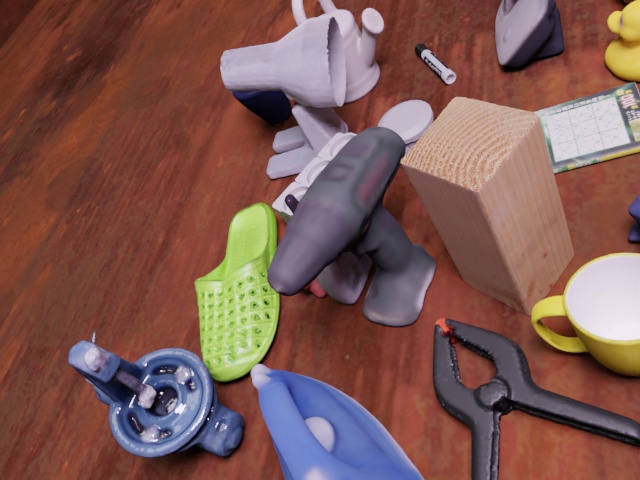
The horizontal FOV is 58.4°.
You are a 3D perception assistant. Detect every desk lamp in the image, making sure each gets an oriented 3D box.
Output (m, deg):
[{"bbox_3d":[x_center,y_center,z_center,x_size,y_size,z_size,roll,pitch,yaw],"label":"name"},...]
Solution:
[{"bbox_3d":[-0.034,-0.206,0.840,0.202,0.214,0.118,-12,49,26],"label":"desk lamp"}]

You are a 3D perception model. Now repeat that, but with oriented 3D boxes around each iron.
[{"bbox_3d":[-0.011,0.190,0.546,0.119,0.142,0.257,-42,43,-3],"label":"iron"}]

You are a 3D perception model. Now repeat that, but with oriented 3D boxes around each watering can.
[{"bbox_3d":[0.022,-0.326,0.917,0.172,0.195,0.101,-17,47,22],"label":"watering can"}]

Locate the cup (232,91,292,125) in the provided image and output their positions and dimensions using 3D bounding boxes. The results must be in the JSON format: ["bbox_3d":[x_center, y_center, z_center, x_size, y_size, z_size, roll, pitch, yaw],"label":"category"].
[{"bbox_3d":[-0.088,-0.260,1.008,0.091,0.095,0.118,-2,54,32],"label":"cup"}]

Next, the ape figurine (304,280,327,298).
[{"bbox_3d":[-0.014,0.018,0.729,0.077,0.092,0.076,-31,44,8],"label":"ape figurine"}]

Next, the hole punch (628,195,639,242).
[{"bbox_3d":[0.350,-0.028,0.526,0.108,0.091,0.101,-30,44,9],"label":"hole punch"}]

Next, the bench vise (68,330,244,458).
[{"bbox_3d":[-0.216,0.174,0.639,0.206,0.220,0.121,-11,50,26],"label":"bench vise"}]

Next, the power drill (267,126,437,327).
[{"bbox_3d":[0.048,0.003,0.614,0.075,0.209,0.230,4,57,36],"label":"power drill"}]

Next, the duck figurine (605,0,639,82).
[{"bbox_3d":[0.389,-0.244,0.683,0.077,0.086,0.104,-44,43,-5],"label":"duck figurine"}]

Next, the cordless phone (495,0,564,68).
[{"bbox_3d":[0.266,-0.345,0.777,0.094,0.186,0.147,-14,49,24],"label":"cordless phone"}]

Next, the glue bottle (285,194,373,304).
[{"bbox_3d":[0.006,0.002,0.669,0.037,0.174,0.078,7,59,37],"label":"glue bottle"}]

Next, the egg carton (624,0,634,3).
[{"bbox_3d":[0.452,-0.332,0.728,0.107,0.070,0.150,-29,44,10],"label":"egg carton"}]
